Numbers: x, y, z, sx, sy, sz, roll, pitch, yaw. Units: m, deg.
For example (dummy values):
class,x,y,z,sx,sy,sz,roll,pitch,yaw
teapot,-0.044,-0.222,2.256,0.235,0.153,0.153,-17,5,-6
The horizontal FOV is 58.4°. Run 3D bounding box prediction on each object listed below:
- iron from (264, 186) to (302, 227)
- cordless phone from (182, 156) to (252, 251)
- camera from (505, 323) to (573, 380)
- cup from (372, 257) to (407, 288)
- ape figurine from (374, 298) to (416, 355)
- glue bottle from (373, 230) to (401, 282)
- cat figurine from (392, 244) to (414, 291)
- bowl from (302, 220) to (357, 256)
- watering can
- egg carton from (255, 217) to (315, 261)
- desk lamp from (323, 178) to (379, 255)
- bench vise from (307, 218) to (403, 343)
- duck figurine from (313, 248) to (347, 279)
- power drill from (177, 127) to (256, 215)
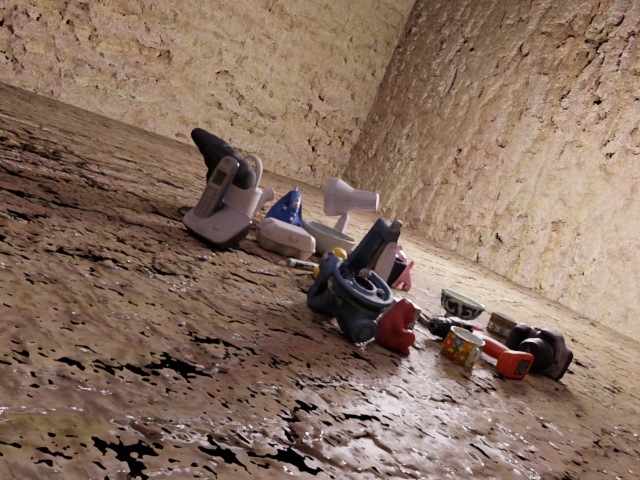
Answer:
class,x,y,z,sx,sy,sz,roll,pitch,yaw
iron,-0.087,-0.079,1.656,0.119,0.141,0.258,21,9,-10
cordless phone,-0.203,-0.081,1.234,0.147,0.185,0.094,28,10,30
camera,0.492,0.244,1.312,0.142,0.101,0.137,30,11,39
cup,0.152,0.079,1.467,0.117,0.095,0.092,25,9,15
ape figurine,0.142,0.149,1.029,0.076,0.092,0.078,22,9,-7
glue bottle,0.152,0.055,1.352,0.037,0.173,0.078,22,9,-3
cat figurine,0.219,0.073,1.598,0.128,0.118,0.067,14,12,-44
bowl,0.015,0.006,1.626,0.167,0.075,0.167,22,9,-3
watering can,-0.199,-0.129,1.505,0.100,0.194,0.173,27,10,26
egg carton,-0.087,-0.003,1.437,0.151,0.069,0.107,19,10,-25
desk lamp,0.087,-0.073,1.822,0.203,0.213,0.118,24,9,9
bench vise,0.057,0.046,1.017,0.206,0.220,0.122,30,12,40
duck figurine,0.033,0.061,1.306,0.078,0.086,0.104,20,9,-20
power drill,-0.265,-0.146,1.392,0.228,0.208,0.076,28,10,29
